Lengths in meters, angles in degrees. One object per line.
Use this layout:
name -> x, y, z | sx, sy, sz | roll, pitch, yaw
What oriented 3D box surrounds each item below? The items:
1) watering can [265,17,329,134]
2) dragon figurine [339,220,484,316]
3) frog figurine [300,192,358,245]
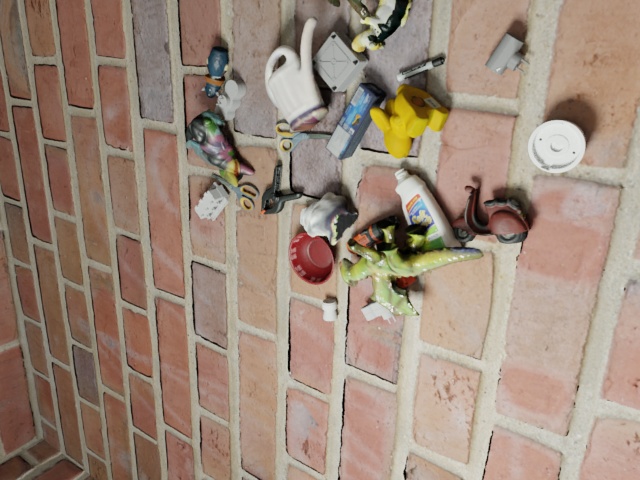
watering can -> -0.052, -0.404, 1.326 | 0.224, 0.105, 0.345 | 63, 155, -4
dragon figurine -> 0.206, 0.088, 1.289 | 0.412, 0.124, 0.238 | 13, 128, 35
frog figurine -> 0.004, -0.072, 1.429 | 0.161, 0.121, 0.138 | 26, 86, 36
